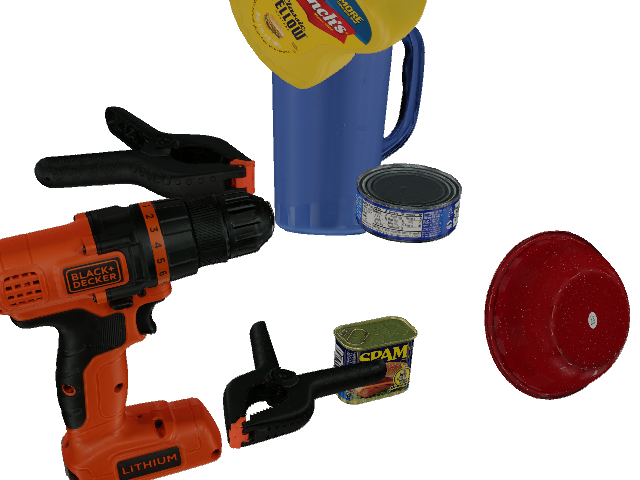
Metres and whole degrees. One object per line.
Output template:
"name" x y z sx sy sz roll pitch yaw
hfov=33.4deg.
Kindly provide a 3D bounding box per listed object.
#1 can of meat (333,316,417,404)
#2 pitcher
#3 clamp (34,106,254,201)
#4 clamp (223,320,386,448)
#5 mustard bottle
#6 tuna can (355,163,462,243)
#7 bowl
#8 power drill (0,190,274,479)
"can of meat" 0.065 0.149 1.320 0.102 0.084 0.057 -9 28 -25
"pitcher" 0.019 -0.131 1.133 0.149 0.243 0.144 5 7 21
"clamp" -0.138 -0.061 0.851 0.172 0.039 0.120 15 42 26
"clamp" -0.030 0.154 1.114 0.165 0.036 0.209 12 26 15
"mustard bottle" 0.013 -0.156 0.644 0.058 0.096 0.192 -37 11 -25
"tuna can" 0.071 -0.031 0.873 0.086 0.034 0.086 2 27 -1
"bowl" 0.234 0.072 0.993 0.161 0.162 0.055 0 1 -27
"power drill" -0.112 0.063 0.689 0.184 0.188 0.057 -12 28 -13
